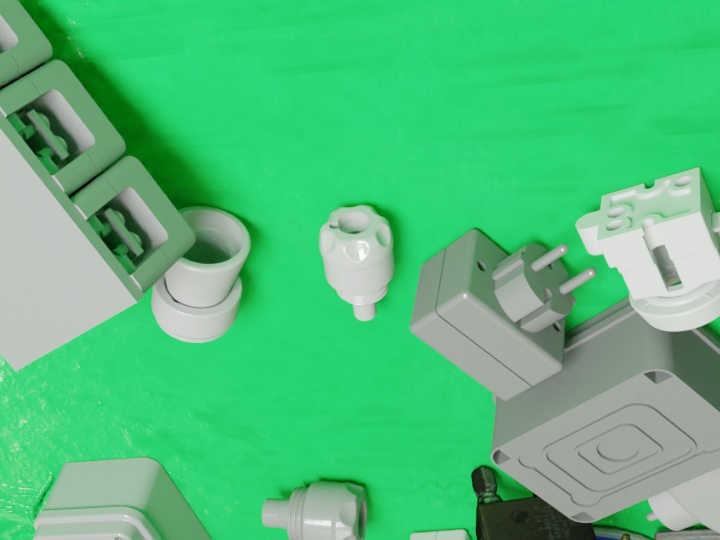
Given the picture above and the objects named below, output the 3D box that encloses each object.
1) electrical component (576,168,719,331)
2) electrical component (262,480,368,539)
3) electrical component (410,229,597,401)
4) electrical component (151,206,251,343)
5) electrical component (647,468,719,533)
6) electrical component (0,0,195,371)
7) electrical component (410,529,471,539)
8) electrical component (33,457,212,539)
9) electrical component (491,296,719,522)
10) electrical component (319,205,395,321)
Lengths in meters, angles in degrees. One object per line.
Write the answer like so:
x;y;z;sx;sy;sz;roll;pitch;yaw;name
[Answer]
0.137;-0.007;0.473;0.066;0.048;0.055;-16;119;26;electrical component
-0.028;0.151;0.660;0.062;0.043;0.043;1;133;14;electrical component
0.074;0.013;0.504;0.066;0.047;0.077;37;130;-21;electrical component
-0.079;0.003;0.532;0.045;0.045;0.055;15;134;-1;electrical component
0.180;0.115;0.577;0.077;0.044;0.079;37;130;-21;electrical component
-0.154;-0.044;0.467;0.089;0.061;0.150;-27;106;34;electrical component
0.033;0.212;0.675;0.076;0.083;0.047;-10;130;21;electrical component
-0.153;0.182;0.708;0.078;0.057;0.113;-7;130;19;electrical component
0.128;0.068;0.536;0.078;0.057;0.113;37;130;-21;electrical component
0.000;0.000;0.519;0.035;0.035;0.061;3;135;10;electrical component
